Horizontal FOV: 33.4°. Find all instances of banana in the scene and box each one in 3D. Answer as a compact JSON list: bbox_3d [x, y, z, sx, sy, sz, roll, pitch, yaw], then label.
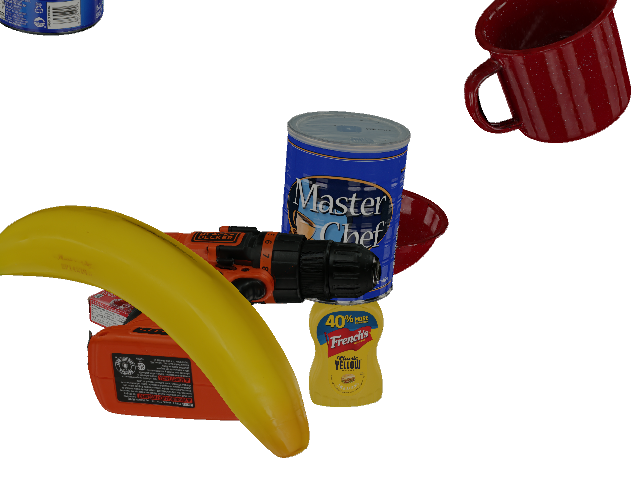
[{"bbox_3d":[-0.082,0.030,0.504,0.198,0.070,0.037,24,11,19],"label":"banana"}]

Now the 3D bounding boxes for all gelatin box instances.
[{"bbox_3d":[-0.164,0.065,1.017,0.089,0.030,0.073,19,28,29],"label":"gelatin box"}]

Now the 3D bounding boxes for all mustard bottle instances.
[{"bbox_3d":[0.033,0.119,1.382,0.096,0.192,0.058,-1,19,-4],"label":"mustard bottle"}]

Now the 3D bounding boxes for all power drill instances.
[{"bbox_3d":[-0.060,0.048,0.714,0.184,0.057,0.187,0,23,12],"label":"power drill"}]

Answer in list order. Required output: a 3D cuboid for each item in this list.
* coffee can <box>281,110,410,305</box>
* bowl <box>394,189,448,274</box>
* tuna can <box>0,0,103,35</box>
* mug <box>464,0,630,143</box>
[{"bbox_3d":[0.018,-0.029,0.908,0.103,0.140,0.103,4,21,-2],"label":"coffee can"},{"bbox_3d":[0.050,-0.006,1.119,0.162,0.055,0.162,5,26,-2],"label":"bowl"},{"bbox_3d":[-0.207,-0.188,0.811,0.086,0.034,0.086,5,36,-4],"label":"tuna can"},{"bbox_3d":[0.149,-0.113,0.712,0.117,0.081,0.093,-33,36,-7],"label":"mug"}]
